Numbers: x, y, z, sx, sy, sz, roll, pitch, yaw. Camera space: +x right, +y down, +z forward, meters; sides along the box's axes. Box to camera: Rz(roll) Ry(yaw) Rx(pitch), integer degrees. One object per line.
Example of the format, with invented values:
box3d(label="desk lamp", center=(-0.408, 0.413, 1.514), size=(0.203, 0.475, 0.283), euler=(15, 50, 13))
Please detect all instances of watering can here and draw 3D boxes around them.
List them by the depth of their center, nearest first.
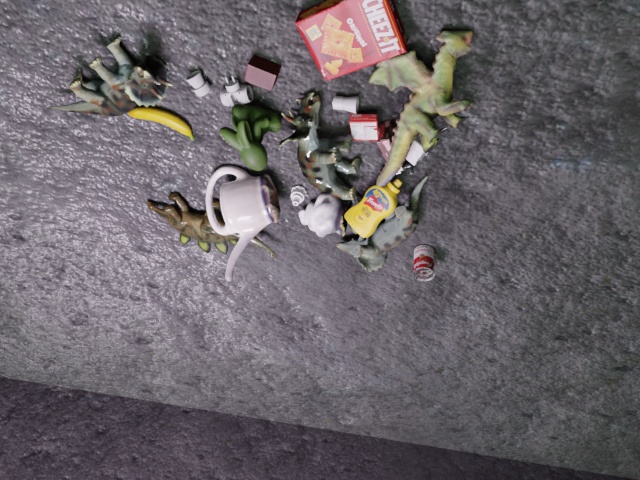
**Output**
box3d(label="watering can", center=(-0.225, -0.064, 1.559), size=(0.224, 0.349, 0.104), euler=(-13, 174, 7))

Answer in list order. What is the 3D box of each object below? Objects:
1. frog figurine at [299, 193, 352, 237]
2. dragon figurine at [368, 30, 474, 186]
box3d(label="frog figurine", center=(0.005, -0.080, 1.587), size=(0.160, 0.124, 0.136), euler=(10, 104, 16))
box3d(label="dragon figurine", center=(0.218, -0.335, 1.247), size=(0.405, 0.123, 0.244), euler=(-40, 84, 27))
